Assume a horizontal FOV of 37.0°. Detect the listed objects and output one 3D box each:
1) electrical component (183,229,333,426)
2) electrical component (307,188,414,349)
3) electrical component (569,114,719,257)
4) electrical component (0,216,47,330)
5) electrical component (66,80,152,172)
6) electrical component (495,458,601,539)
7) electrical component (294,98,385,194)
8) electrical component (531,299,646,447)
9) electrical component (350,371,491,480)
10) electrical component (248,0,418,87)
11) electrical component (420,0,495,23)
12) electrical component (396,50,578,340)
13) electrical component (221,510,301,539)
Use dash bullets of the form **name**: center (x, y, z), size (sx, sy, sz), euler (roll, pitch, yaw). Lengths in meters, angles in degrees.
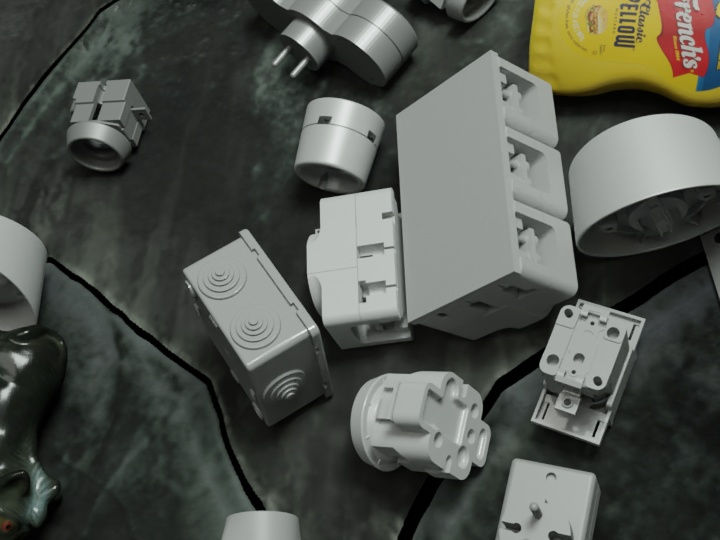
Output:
- **electrical component**: center (-0.063, 0.038, 0.664), size (0.048, 0.099, 0.099), euler (-30, 60, -13)
- **electrical component**: center (0.000, 0.000, 0.689), size (0.056, 0.050, 0.089), euler (-8, 63, 12)
- **electrical component**: center (0.172, -0.043, 0.631), size (0.099, 0.099, 0.064), euler (-13, 57, 10)
- **electrical component**: center (-0.267, 0.003, 0.743), size (0.099, 0.099, 0.064), euler (-3, 59, 15)
- **electrical component**: center (-0.189, -0.107, 0.799), size (0.066, 0.048, 0.055), euler (0, 58, 16)
- **electrical component**: center (0.096, 0.144, 0.578), size (0.047, 0.075, 0.083), euler (8, 68, 20)
- **electrical component**: center (-0.015, -0.083, 0.731), size (0.055, 0.055, 0.047), euler (8, 72, 20)
- **electrical component**: center (0.131, 0.054, 0.617), size (0.042, 0.063, 0.081), euler (17, 72, 22)
- **electrical component**: center (0.032, 0.090, 0.627), size (0.057, 0.078, 0.058), euler (-3, 62, 36)
- **electrical component**: center (-0.033, -0.170, 0.777), size (0.138, 0.052, 0.073), euler (34, 79, 27)
- **electrical component**: center (0.068, -0.209, 0.765), size (0.048, 0.066, 0.055), euler (-29, 64, -38)
- **electrical component**: center (0.078, -0.043, 0.664), size (0.089, 0.062, 0.150), euler (-29, 53, 43)
- **electrical component**: center (-0.075, 0.185, 0.628), size (0.079, 0.043, 0.077), euler (-8, 64, 13)
